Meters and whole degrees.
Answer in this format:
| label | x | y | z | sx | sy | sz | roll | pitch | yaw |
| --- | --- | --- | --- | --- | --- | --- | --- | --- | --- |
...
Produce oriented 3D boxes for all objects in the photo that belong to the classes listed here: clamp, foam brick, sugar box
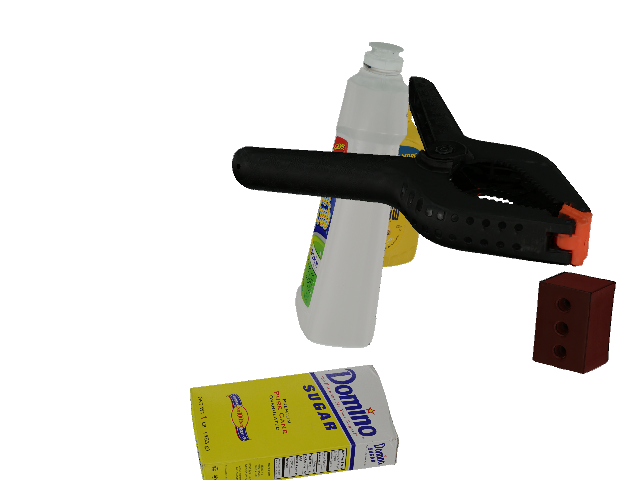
| label | x | y | z | sx | sy | sz | roll | pitch | yaw |
| --- | --- | --- | --- | --- | --- | --- | --- | --- | --- |
| clamp | 0.060 | -0.035 | 0.619 | 0.164 | 0.036 | 0.210 | -23 | 37 | -27 |
| foam brick | 0.227 | 0.073 | 0.957 | 0.053 | 0.078 | 0.051 | 12 | 18 | 37 |
| sugar box | -0.025 | 0.167 | 0.967 | 0.176 | 0.048 | 0.093 | -9 | 43 | -9 |

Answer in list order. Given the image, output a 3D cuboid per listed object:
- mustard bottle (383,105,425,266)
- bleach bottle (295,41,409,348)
| label | x | y | z | sx | sy | sz | roll | pitch | yaw |
| --- | --- | --- | --- | --- | --- | --- | --- | --- | --- |
| mustard bottle | 0.064 | -0.068 | 1.099 | 0.096 | 0.192 | 0.058 | 1 | 25 | -15 |
| bleach bottle | 0.031 | -0.041 | 0.891 | 0.068 | 0.251 | 0.102 | 6 | 22 | -8 |
